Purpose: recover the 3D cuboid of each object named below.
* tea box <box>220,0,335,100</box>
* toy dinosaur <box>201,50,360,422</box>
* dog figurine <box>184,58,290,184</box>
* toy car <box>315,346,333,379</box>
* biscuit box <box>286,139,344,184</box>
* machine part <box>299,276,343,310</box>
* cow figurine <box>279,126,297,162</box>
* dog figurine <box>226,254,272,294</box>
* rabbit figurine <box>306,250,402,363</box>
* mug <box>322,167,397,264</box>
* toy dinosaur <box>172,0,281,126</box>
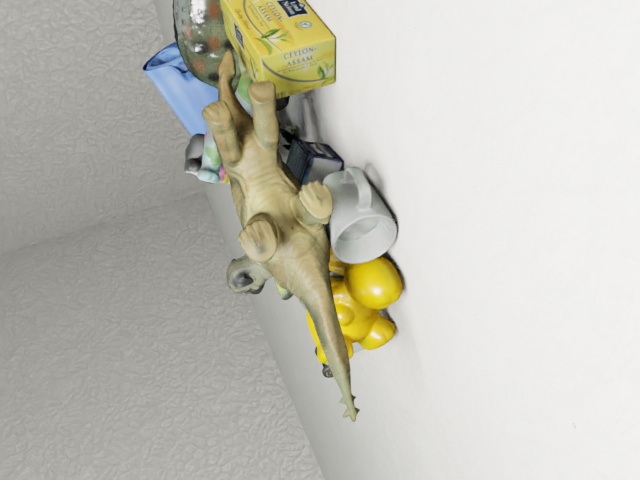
[{"bbox_3d":[-0.057,-0.259,0.684,0.068,0.098,0.170,87,158,-51],"label":"tea box"},{"bbox_3d":[-0.041,-0.012,0.634,0.198,0.105,0.471,96,155,-76],"label":"toy dinosaur"},{"bbox_3d":[-0.114,-0.185,0.802,0.192,0.108,0.219,28,100,59],"label":"dog figurine"},{"bbox_3d":[0.018,0.217,1.142,0.074,0.056,0.201,-115,15,-49],"label":"toy car"},{"bbox_3d":[-0.032,-0.043,0.795,0.063,0.059,0.202,55,133,48],"label":"biscuit box"},{"bbox_3d":[0.015,0.100,0.937,0.243,0.079,0.079,168,83,-77],"label":"machine part"},{"bbox_3d":[-0.058,-0.139,0.906,0.068,0.098,0.167,85,180,-56],"label":"cow figurine"},{"bbox_3d":[-0.106,0.008,1.049,0.172,0.191,0.121,-121,18,-46],"label":"dog figurine"},{"bbox_3d":[0.055,0.069,0.731,0.173,0.122,0.162,126,135,-57],"label":"rabbit figurine"},{"bbox_3d":[0.037,-0.043,0.656,0.109,0.081,0.107,83,167,-47],"label":"mug"},{"bbox_3d":[-0.153,-0.313,0.790,0.131,0.192,0.404,-120,18,-45],"label":"toy dinosaur"}]
